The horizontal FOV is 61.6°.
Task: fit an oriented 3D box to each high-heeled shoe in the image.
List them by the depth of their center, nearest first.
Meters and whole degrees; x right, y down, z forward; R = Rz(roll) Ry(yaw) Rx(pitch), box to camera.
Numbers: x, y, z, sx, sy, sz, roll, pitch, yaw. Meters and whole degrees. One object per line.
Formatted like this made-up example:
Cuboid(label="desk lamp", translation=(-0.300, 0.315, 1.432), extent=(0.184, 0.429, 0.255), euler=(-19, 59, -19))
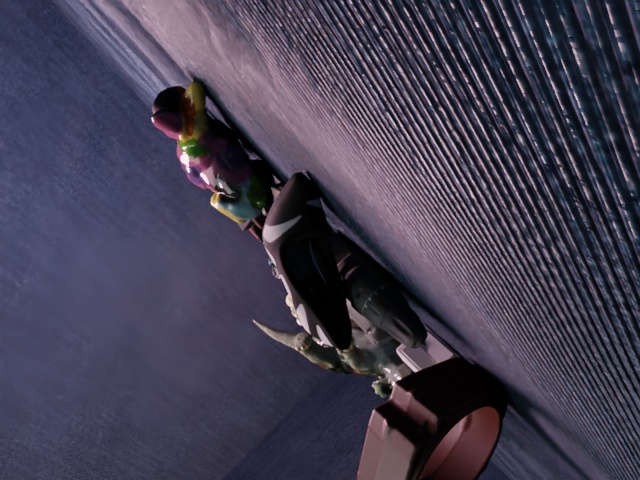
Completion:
Cuboid(label="high-heeled shoe", translation=(-0.003, 0.039, 0.701), extent=(0.145, 0.086, 0.248), euler=(49, 155, 32))

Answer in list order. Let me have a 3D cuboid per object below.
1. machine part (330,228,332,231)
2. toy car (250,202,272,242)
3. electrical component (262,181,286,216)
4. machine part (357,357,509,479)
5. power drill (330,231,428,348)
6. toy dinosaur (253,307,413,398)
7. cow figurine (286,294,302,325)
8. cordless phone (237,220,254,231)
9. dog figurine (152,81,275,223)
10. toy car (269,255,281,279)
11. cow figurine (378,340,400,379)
Cuboid(label="machine part", translation=(-0.002, -0.003, 0.881), extent=(0.084, 0.039, 0.138), euler=(25, 150, 50))
Cuboid(label="toy car", translation=(-0.127, -0.073, 1.057), extent=(0.053, 0.089, 0.202), euler=(47, 176, 37))
Cuboid(label="electrical component", translation=(-0.051, -0.043, 0.817), extent=(0.102, 0.045, 0.078), euler=(38, 150, 49))
Cuboid(label="machine part", translation=(0.156, 0.273, 0.723), extent=(0.201, 0.200, 0.087), euler=(-7, -153, -36))
Cuboid(label="power drill", translation=(0.079, 0.099, 0.818), extent=(0.232, 0.086, 0.207), euler=(45, 178, 27))
Cuboid(label="toy dinosaur", translation=(0.058, 0.211, 1.023), extent=(0.405, 0.131, 0.192), euler=(4, 140, 47))
Cuboid(label="cow figurine", translation=(-0.022, 0.196, 1.380), extent=(0.167, 0.068, 0.098), euler=(43, 169, 5))
Cuboid(label="cordless phone", translation=(-0.165, -0.124, 1.132), extent=(0.147, 0.089, 0.184), euler=(54, 165, 36))
Cuboid(label="dog figurine", translation=(-0.167, -0.139, 0.824), extent=(0.192, 0.108, 0.219), euler=(45, 172, 23))
Cuboid(label="toy car", translation=(-0.027, 0.024, 0.985), extent=(0.162, 0.109, 0.102), euler=(30, 148, 40))
Cuboid(label="cow figurine", translation=(0.136, 0.226, 1.145), extent=(0.127, 0.085, 0.195), euler=(41, 154, 6))
